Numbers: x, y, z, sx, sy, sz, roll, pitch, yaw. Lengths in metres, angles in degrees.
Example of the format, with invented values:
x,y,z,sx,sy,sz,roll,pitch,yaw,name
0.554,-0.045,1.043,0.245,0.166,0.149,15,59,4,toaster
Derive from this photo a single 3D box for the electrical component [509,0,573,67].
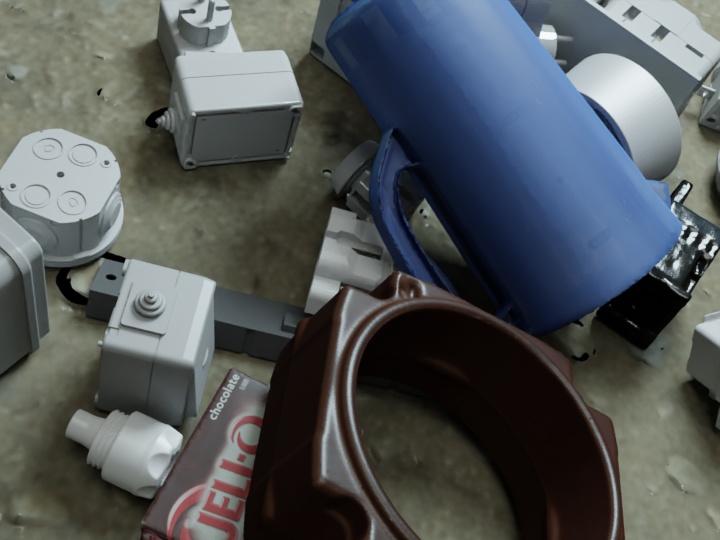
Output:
x,y,z,sx,sy,sz,roll,pitch,yaw,name
0.124,-0.167,0.809,0.074,0.138,0.052,2,32,-14,electrical component

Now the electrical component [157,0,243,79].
x,y,z,sx,sy,sz,roll,pitch,yaw,name
-0.114,-0.175,0.781,0.047,0.076,0.065,-11,61,-22,electrical component

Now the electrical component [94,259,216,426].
x,y,z,sx,sy,sz,roll,pitch,yaw,name
-0.116,0.041,0.627,0.061,0.096,0.061,14,55,-6,electrical component

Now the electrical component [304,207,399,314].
x,y,z,sx,sy,sz,roll,pitch,yaw,name
0.000,0.000,0.710,0.057,0.058,0.078,16,51,-3,electrical component

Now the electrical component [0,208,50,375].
x,y,z,sx,sy,sz,roll,pitch,yaw,name
-0.223,0.008,0.609,0.078,0.113,0.057,40,59,12,electrical component

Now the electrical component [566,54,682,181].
x,y,z,sx,sy,sz,roll,pitch,yaw,name
0.175,-0.098,0.795,0.060,0.108,0.108,-34,71,-24,electrical component

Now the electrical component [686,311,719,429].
x,y,z,sx,sy,sz,roll,pitch,yaw,name
0.294,0.056,0.747,0.121,0.078,0.063,-13,33,-22,electrical component

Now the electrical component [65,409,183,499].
x,y,z,sx,sy,sz,roll,pitch,yaw,name
-0.137,0.100,0.615,0.062,0.043,0.043,25,55,2,electrical component

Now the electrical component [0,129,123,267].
x,y,z,sx,sy,sz,roll,pitch,yaw,name
-0.192,-0.046,0.691,0.080,0.051,0.080,7,56,-11,electrical component

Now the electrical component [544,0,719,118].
x,y,z,sx,sy,sz,roll,pitch,yaw,name
0.179,-0.182,0.850,0.186,0.105,0.060,39,56,11,electrical component

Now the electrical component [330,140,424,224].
x,y,z,sx,sy,sz,roll,pitch,yaw,name
0.013,-0.058,0.760,0.055,0.048,0.066,45,57,6,electrical component

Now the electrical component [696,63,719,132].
x,y,z,sx,sy,sz,roll,pitch,yaw,name
0.317,-0.146,0.901,0.066,0.048,0.055,21,62,-1,electrical component

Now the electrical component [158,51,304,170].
x,y,z,sx,sy,sz,roll,pitch,yaw,name
-0.096,-0.115,0.756,0.096,0.061,0.061,-8,60,-20,electrical component

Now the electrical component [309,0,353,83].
x,y,z,sx,sy,sz,roll,pitch,yaw,name
0.025,-0.181,0.805,0.109,0.108,0.056,39,59,11,electrical component
